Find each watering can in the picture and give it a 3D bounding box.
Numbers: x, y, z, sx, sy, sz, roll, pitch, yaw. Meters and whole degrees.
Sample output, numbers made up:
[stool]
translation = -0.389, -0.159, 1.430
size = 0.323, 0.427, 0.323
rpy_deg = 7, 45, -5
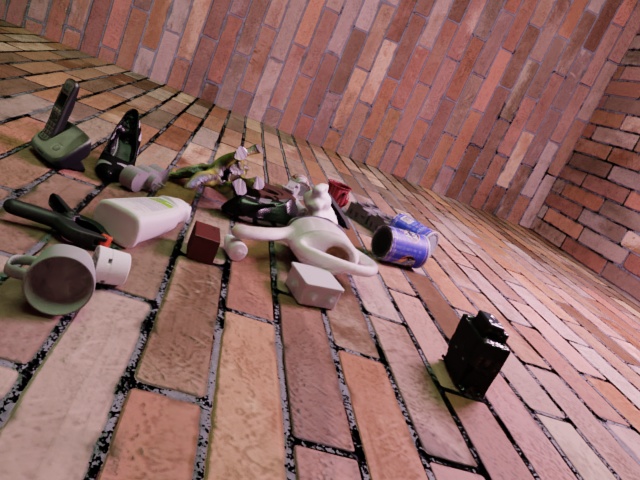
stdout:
[watering can]
translation = -0.033, 0.002, 1.164
size = 0.346, 0.103, 0.227
rpy_deg = 19, 12, -15

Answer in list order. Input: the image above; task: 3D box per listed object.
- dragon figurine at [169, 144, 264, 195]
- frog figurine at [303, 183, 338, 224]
[dragon figurine]
translation = -0.292, -0.169, 1.342
size = 0.242, 0.121, 0.414
rpy_deg = -4, 11, 29
[frog figurine]
translation = 0.004, -0.068, 1.354
size = 0.123, 0.157, 0.138
rpy_deg = 28, 16, 10
